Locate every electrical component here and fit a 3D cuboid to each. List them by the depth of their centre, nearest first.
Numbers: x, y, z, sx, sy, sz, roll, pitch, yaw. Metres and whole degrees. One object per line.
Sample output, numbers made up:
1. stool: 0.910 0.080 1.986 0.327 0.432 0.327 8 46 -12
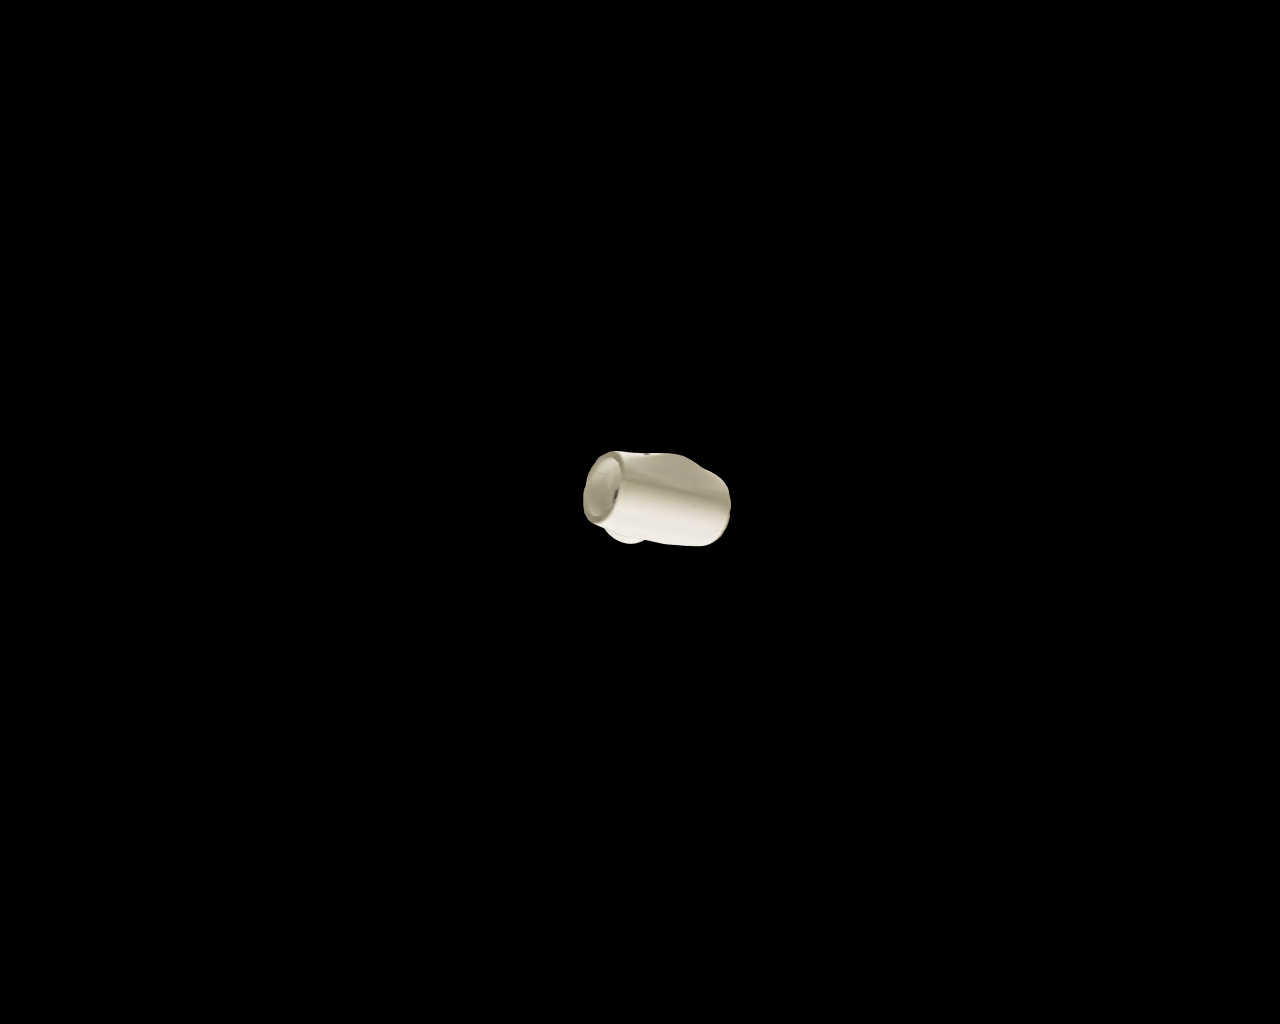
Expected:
1. electrical component: 0.001 -0.003 0.650 0.077 0.043 0.079 12 -23 -31
